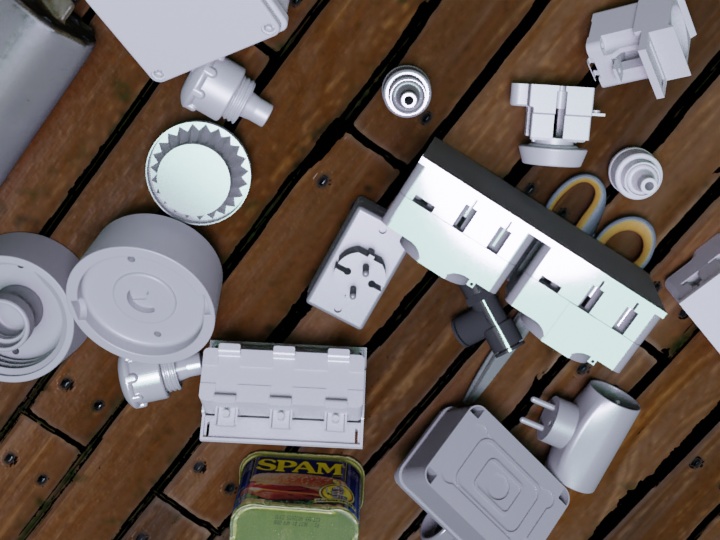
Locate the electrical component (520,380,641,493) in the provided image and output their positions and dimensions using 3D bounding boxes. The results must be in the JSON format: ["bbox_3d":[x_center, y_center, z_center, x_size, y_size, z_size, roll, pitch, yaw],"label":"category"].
[{"bbox_3d":[0.163,0.121,0.829,0.079,0.044,0.077,23,106,-6],"label":"electrical component"}]

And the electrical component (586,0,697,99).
[{"bbox_3d":[0.189,-0.155,0.729,0.064,0.081,0.042,-7,134,31],"label":"electrical component"}]

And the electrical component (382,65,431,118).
[{"bbox_3d":[0.033,-0.122,0.747,0.035,0.061,0.035,0,108,0],"label":"electrical component"}]

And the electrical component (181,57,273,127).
[{"bbox_3d":[-0.092,-0.124,0.758,0.062,0.048,0.048,29,106,-15],"label":"electrical component"}]

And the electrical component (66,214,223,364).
[{"bbox_3d":[-0.152,0.009,0.786,0.108,0.060,0.108,4,128,5],"label":"electrical component"}]

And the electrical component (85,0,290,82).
[{"bbox_3d":[-0.117,-0.191,0.698,0.109,0.056,0.108,-17,135,24],"label":"electrical component"}]

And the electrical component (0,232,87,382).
[{"bbox_3d":[-0.257,0.031,0.800,0.108,0.060,0.108,0,107,1],"label":"electrical component"}]

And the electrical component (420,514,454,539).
[{"bbox_3d":[0.077,0.212,0.862,0.046,0.040,0.040,41,103,-16],"label":"electrical component"}]

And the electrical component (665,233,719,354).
[{"bbox_3d":[0.330,-0.004,0.779,0.186,0.060,0.105,-39,103,12],"label":"electrical component"}]

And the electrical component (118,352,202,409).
[{"bbox_3d":[-0.151,0.077,0.822,0.062,0.048,0.048,-12,107,-3],"label":"electrical component"}]

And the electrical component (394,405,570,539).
[{"bbox_3d":[0.092,0.165,0.820,0.113,0.057,0.078,45,65,-9],"label":"electrical component"}]

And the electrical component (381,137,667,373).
[{"bbox_3d":[0.110,-0.011,0.745,0.186,0.105,0.060,33,106,0],"label":"electrical component"}]

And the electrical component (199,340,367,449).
[{"bbox_3d":[-0.057,0.089,0.806,0.121,0.063,0.078,3,67,0],"label":"electrical component"}]

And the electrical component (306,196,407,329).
[{"bbox_3d":[0.000,0.000,0.778,0.047,0.075,0.083,28,106,-7],"label":"electrical component"}]

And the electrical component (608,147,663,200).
[{"bbox_3d":[0.198,-0.066,0.761,0.035,0.061,0.035,0,107,1],"label":"electrical component"}]

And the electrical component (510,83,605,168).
[{"bbox_3d":[0.138,-0.102,0.761,0.066,0.048,0.055,4,100,0],"label":"electrical component"}]
